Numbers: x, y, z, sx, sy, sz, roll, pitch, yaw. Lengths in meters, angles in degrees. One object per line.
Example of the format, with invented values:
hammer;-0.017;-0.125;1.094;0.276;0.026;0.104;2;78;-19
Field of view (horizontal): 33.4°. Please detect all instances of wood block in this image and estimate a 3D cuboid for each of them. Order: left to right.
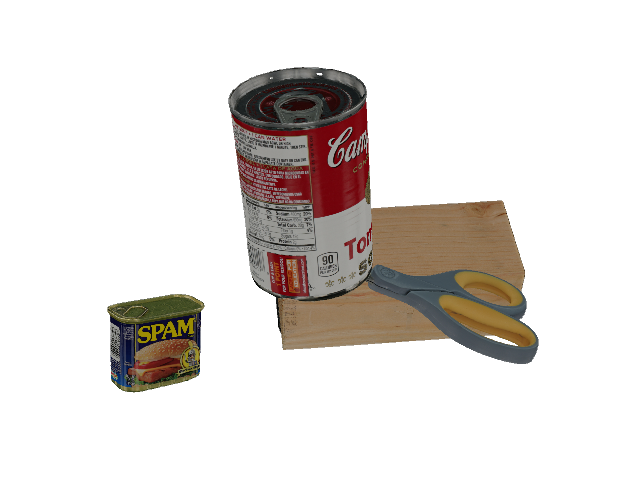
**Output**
wood block;0.065;0.031;0.952;0.206;0.091;0.090;-4;-43;-5

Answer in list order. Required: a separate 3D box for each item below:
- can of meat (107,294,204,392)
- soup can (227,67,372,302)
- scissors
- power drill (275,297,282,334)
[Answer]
can of meat;-0.178;0.110;1.154;0.101;0.084;0.058;-8;18;-36
soup can;-0.008;-0.028;0.545;0.068;0.102;0.068;-3;31;2
scissors;0.057;0.023;0.718;0.202;0.016;0.096;27;29;14
power drill;0.042;0.056;1.239;0.187;0.057;0.184;-1;28;2
